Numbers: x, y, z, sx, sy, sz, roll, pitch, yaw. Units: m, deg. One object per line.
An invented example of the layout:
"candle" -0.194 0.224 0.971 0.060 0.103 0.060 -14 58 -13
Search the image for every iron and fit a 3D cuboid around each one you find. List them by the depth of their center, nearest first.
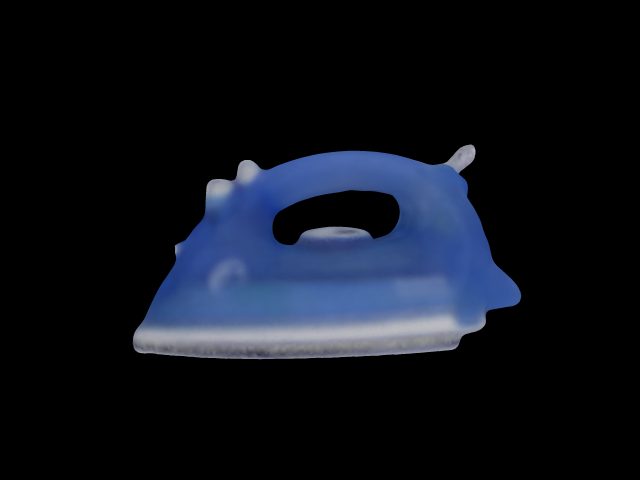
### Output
"iron" 0.004 0.001 0.400 0.259 0.141 0.118 -1 4 -15
